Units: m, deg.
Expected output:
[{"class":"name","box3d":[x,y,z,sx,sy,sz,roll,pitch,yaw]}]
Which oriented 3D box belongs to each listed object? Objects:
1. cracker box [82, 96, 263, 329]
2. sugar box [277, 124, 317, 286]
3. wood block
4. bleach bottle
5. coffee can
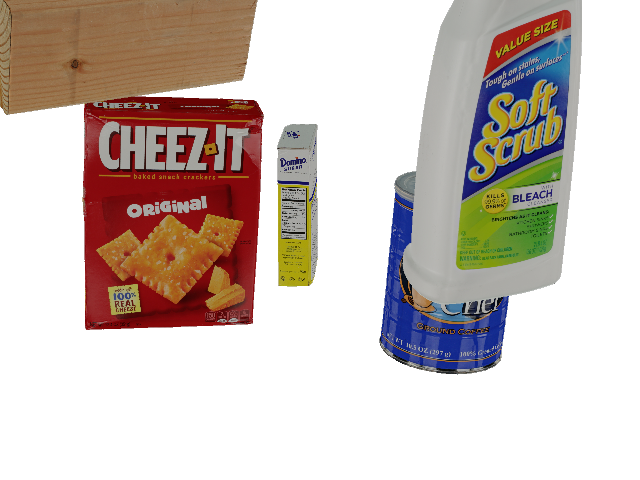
[{"class":"cracker box","box3d":[-0.141,-0.024,1.011,0.164,0.214,0.072,0,20,-12]},{"class":"sugar box","box3d":[-0.027,-0.042,1.273,0.048,0.176,0.093,0,23,5]},{"class":"wood block","box3d":[-0.164,-0.173,0.851,0.205,0.091,0.090,-14,45,-32]},{"class":"bleach bottle","box3d":[0.102,-0.089,0.632,0.102,0.251,0.068,-9,28,-13]},{"class":"coffee can","box3d":[0.105,0.023,0.866,0.103,0.140,0.103,4,18,-1]}]
